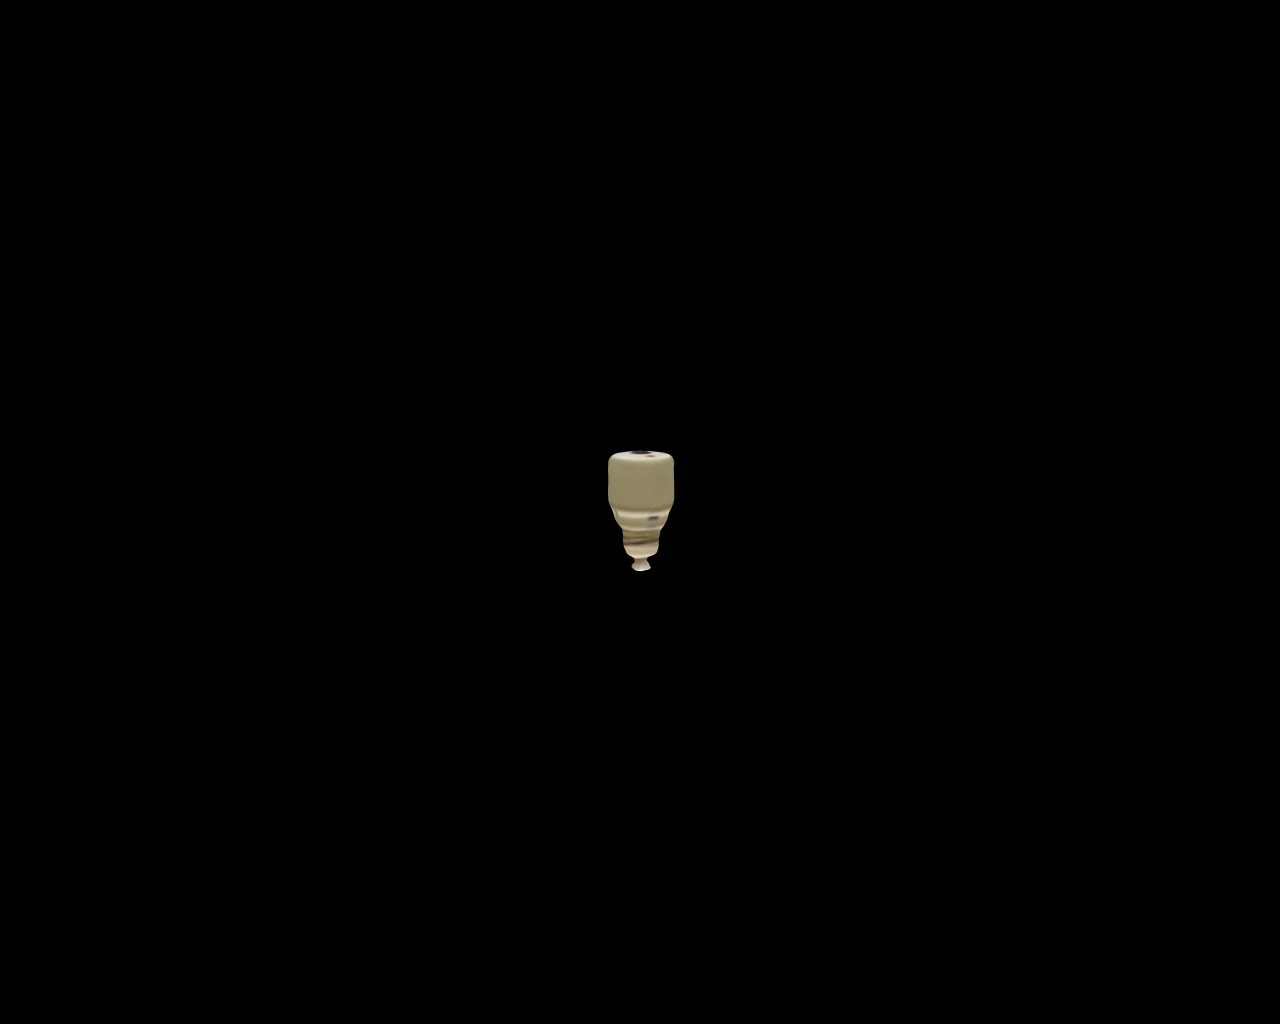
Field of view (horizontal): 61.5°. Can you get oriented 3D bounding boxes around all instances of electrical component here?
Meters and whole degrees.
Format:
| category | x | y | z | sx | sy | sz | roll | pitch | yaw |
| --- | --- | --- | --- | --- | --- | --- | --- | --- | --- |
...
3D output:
| category | x | y | z | sx | sy | sz | roll | pitch | yaw |
| --- | --- | --- | --- | --- | --- | --- | --- | --- | --- |
| electrical component | 0.001 | -0.003 | 0.650 | 0.040 | 0.078 | 0.040 | 0 | 11 | 0 |
